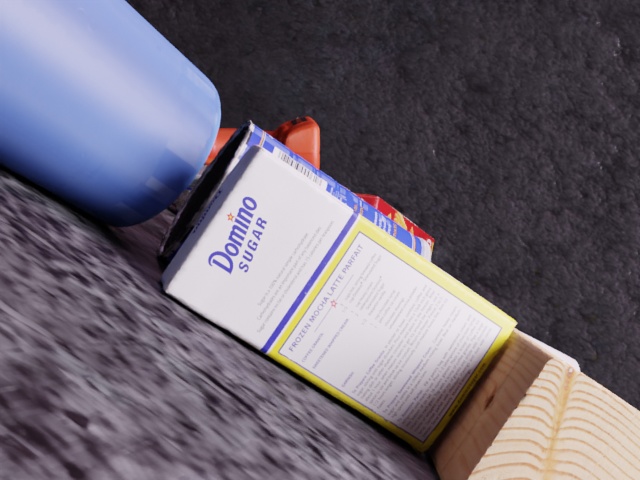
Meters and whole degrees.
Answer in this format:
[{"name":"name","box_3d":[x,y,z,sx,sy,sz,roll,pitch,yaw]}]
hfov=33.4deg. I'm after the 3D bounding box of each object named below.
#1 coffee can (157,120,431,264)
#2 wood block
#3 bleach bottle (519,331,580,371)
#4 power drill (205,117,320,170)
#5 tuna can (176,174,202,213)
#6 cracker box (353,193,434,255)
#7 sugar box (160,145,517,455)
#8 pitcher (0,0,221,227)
[{"name":"coffee can","box_3d":[-0.016,0.006,0.673,0.140,0.103,0.103,34,2,-13]},{"name":"wood block","box_3d":[0.121,0.111,0.604,0.090,0.091,0.206,34,2,-1]},{"name":"bleach bottle","box_3d":[0.110,0.100,0.911,0.250,0.068,0.102,27,49,-20]},{"name":"power drill","box_3d":[-0.095,-0.081,0.952,0.187,0.057,0.184,1,11,-4]},{"name":"tuna can","box_3d":[-0.091,-0.039,0.986,0.086,0.034,0.086,3,11,-1]},{"name":"cracker box","box_3d":[0.020,-0.001,1.212,0.164,0.072,0.213,7,-10,23]},{"name":"sugar box","box_3d":[0.010,0.033,0.588,0.176,0.093,0.048,35,1,-12]},{"name":"pitcher","box_3d":[-0.170,-0.117,0.581,0.242,0.149,0.145,37,-2,-38]}]
